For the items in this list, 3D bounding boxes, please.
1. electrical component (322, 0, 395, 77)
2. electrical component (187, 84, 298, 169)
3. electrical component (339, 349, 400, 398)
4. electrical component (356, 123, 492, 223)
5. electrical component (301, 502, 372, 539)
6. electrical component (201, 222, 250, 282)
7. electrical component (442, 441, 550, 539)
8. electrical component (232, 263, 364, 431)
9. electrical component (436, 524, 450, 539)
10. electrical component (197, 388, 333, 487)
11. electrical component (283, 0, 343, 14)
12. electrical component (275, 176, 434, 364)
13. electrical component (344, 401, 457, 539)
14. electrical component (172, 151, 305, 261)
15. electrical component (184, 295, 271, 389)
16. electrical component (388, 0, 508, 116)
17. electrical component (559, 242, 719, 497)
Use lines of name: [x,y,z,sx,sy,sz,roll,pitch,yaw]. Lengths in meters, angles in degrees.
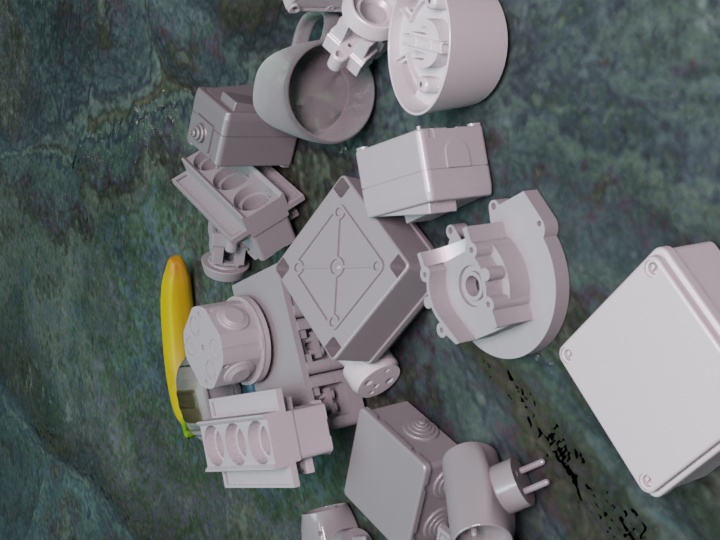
electrical component: [0.005,-0.186,0.820,0.048,0.066,0.055,43,153,3]
electrical component: [-0.109,-0.132,0.968,0.062,0.096,0.061,42,126,42]
electrical component: [0.002,0.073,0.901,0.055,0.045,0.045,55,137,32]
electrical component: [0.043,-0.068,0.797,0.096,0.062,0.061,-11,88,55]
electrical component: [-0.014,0.250,0.963,0.079,0.043,0.077,-23,79,54]
electrical component: [-0.132,-0.022,1.065,0.066,0.048,0.055,-111,27,-57]
electrical component: [0.099,0.159,0.773,0.079,0.043,0.077,-28,34,19]
electrical component: [-0.052,0.072,0.963,0.089,0.062,0.150,-23,78,54]
electrical component: [0.087,0.259,0.805,0.079,0.063,0.121,32,122,47]
electrical component: [-0.080,0.140,0.904,0.121,0.063,0.078,-17,83,55]
electrical component: [-0.025,-0.239,0.826,0.062,0.096,0.061,-40,65,51]
electrical component: [0.000,0.000,0.854,0.108,0.056,0.108,-52,54,25]
electrical component: [0.037,0.164,0.868,0.100,0.048,0.099,37,126,44]
electrical component: [-0.112,-0.066,1.009,0.121,0.079,0.063,42,159,42]
electrical component: [-0.117,0.064,0.951,0.080,0.051,0.080,16,110,52]
electrical component: [0.055,-0.159,0.758,0.099,0.064,0.099,16,110,52]
electrical component: [0.186,0.057,0.626,0.108,0.056,0.108,61,140,26]
